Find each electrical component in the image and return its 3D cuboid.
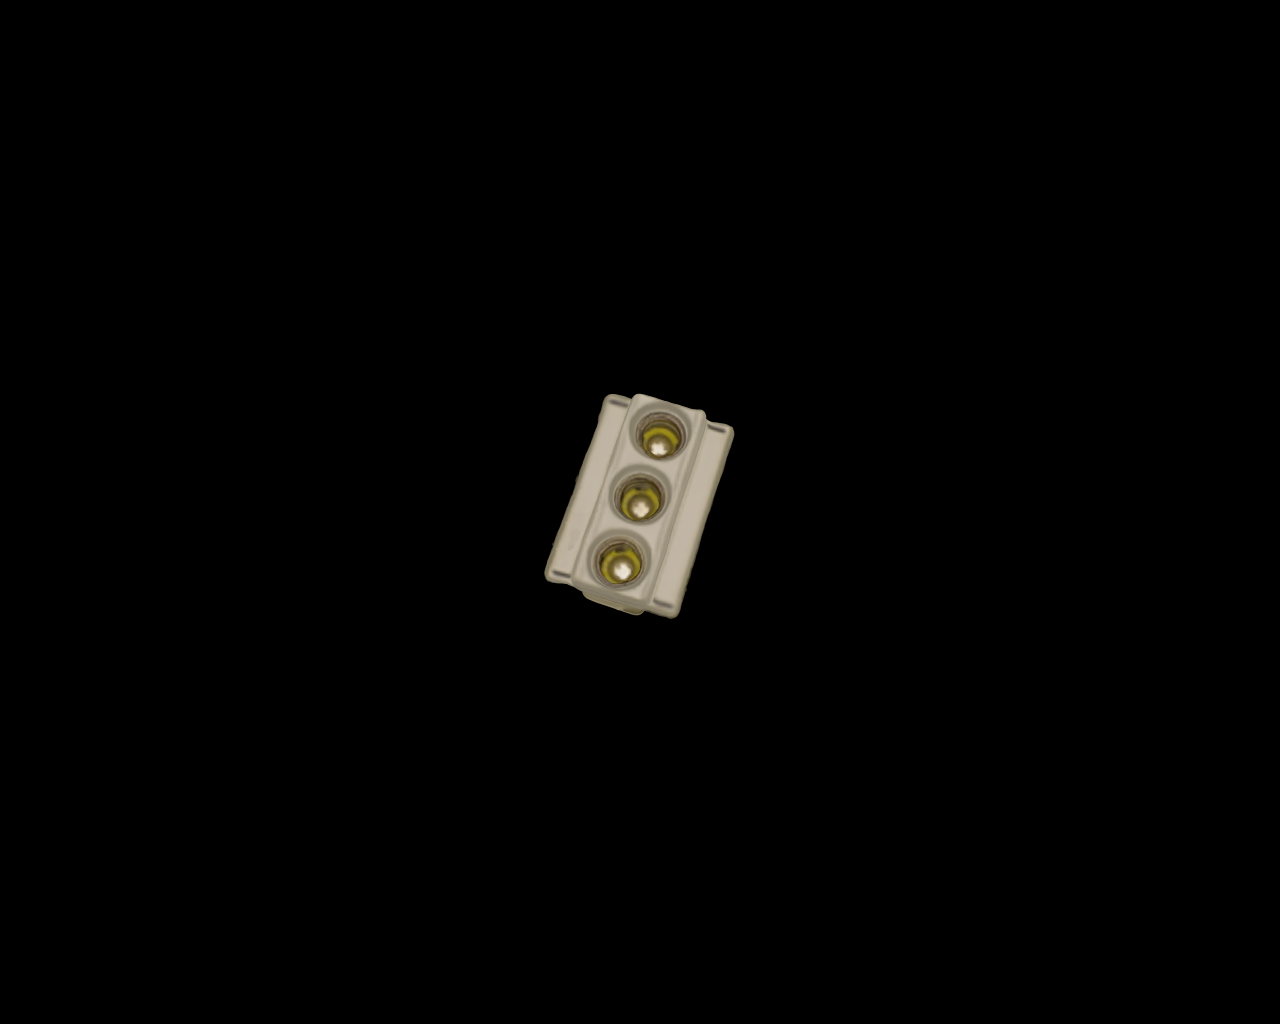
[{"bbox_3d":[0.001,-0.003,0.650,0.079,0.121,0.063,17,-15,5],"label":"electrical component"}]
